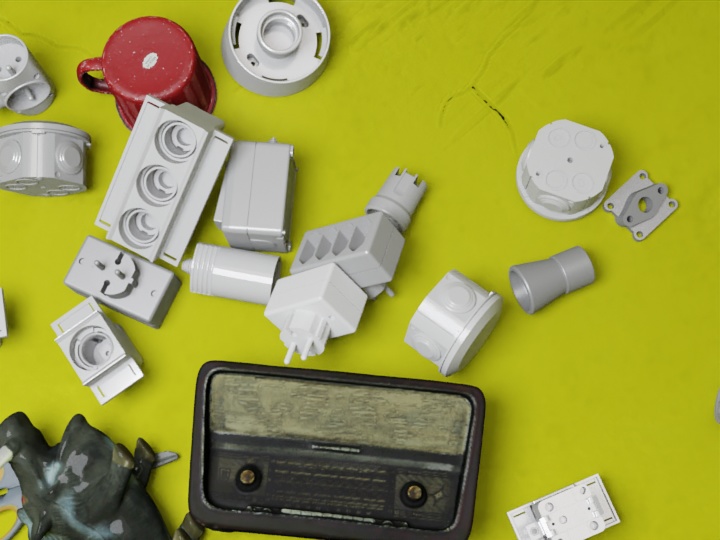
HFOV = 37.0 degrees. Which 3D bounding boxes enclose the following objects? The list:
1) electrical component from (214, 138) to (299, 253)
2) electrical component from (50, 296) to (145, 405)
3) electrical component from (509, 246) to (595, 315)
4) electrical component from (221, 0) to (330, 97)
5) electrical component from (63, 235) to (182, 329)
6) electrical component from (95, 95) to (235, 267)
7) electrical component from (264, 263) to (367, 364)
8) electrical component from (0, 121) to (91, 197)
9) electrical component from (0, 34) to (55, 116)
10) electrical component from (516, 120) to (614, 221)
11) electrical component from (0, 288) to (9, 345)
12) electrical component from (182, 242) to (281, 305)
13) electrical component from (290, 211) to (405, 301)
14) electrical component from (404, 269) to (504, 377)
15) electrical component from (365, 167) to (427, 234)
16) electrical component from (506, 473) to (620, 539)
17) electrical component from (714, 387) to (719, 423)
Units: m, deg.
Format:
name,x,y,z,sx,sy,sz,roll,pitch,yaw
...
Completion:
name,x,y,z,sx,sy,sz,roll,pitch,yaw
electrical component,-0.088,-0.069,0.921,0.061,0.061,0.096,4,76,2
electrical component,-0.213,0.068,0.888,0.042,0.064,0.081,-34,79,-3
electrical component,0.164,0.006,0.908,0.065,0.044,0.044,-21,76,-9
electrical component,-0.075,-0.206,0.967,0.099,0.064,0.099,1,86,-8
electrical component,-0.202,0.006,0.898,0.083,0.075,0.047,23,78,7
electrical component,-0.160,-0.076,0.899,0.079,0.063,0.121,27,109,1
electrical component,-0.041,0.043,0.866,0.066,0.047,0.076,-17,40,39
electrical component,-0.273,-0.095,0.924,0.080,0.080,0.051,-2,81,1
electrical component,-0.316,-0.161,0.942,0.079,0.077,0.044,-29,77,-6
electrical component,0.177,-0.086,0.925,0.080,0.051,0.080,0,76,1
electrical component,-0.332,0.045,0.898,0.081,0.064,0.042,-10,77,-1
electrical component,-0.111,0.003,0.913,0.081,0.043,0.043,10,76,4
electrical component,0.000,0.000,0.900,0.083,0.075,0.047,-13,42,36
electrical component,0.078,0.043,0.881,0.051,0.080,0.080,36,79,15
electrical component,0.032,-0.060,0.928,0.040,0.040,0.046,29,73,8
electrical component,0.162,0.195,0.848,0.081,0.063,0.042,-23,78,-5
electrical component,0.322,0.106,0.872,0.047,0.055,0.055,20,77,2
